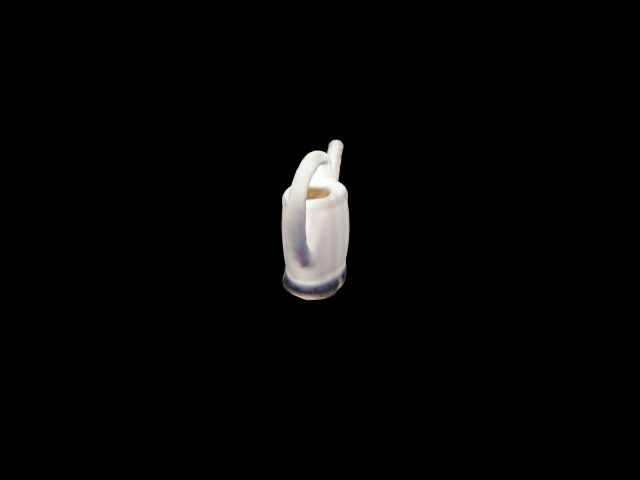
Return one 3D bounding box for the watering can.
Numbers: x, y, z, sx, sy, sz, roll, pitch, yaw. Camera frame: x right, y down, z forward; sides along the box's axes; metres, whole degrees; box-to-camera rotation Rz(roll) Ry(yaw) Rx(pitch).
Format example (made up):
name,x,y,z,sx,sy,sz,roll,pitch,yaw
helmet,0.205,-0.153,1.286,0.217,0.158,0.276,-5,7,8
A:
name,x,y,z,sx,sy,sz,roll,pitch,yaw
watering can,0.003,-0.043,0.850,0.104,0.221,0.353,4,21,12
